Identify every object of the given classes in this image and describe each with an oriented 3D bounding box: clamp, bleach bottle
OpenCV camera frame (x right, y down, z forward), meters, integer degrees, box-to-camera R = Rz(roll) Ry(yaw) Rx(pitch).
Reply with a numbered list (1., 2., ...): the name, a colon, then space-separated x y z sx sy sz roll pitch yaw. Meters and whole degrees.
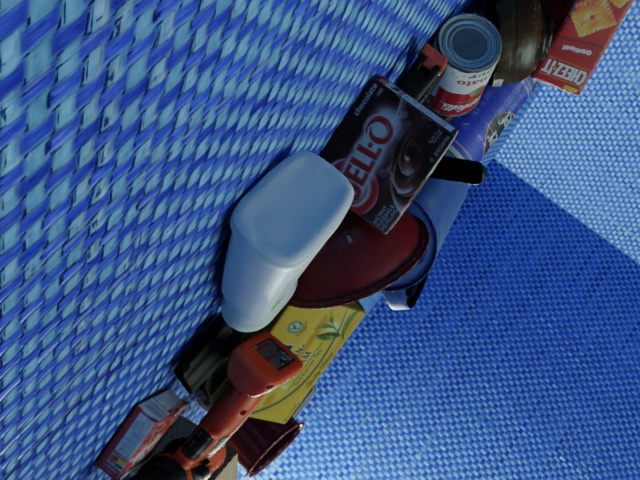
1. clamp: 0.112 -0.083 1.181 0.171 0.120 0.039 -99 -170 -71
2. clamp: 0.082 -0.130 1.061 0.164 0.036 0.210 -49 176 -36
3. bleach bottle: -0.046 0.025 0.905 0.102 0.068 0.251 -47 173 -28

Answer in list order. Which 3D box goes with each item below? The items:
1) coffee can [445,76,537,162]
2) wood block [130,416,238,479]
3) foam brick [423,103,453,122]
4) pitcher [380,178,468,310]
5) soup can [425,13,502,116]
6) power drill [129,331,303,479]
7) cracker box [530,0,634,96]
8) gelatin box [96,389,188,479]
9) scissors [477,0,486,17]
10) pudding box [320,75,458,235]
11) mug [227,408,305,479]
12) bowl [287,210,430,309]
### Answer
1. coffee can: 0.174 -0.156 1.264 0.140 0.103 0.103 -52 173 -9
2. wood block: -0.158 0.311 1.263 0.090 0.090 0.206 -48 157 -35
3. foam brick: 0.139 -0.168 1.185 0.078 0.051 0.053 -52 173 -5
4. pitcher: 0.113 -0.030 1.354 0.149 0.145 0.242 -55 175 29
5. soup can: 0.144 -0.179 1.098 0.068 0.068 0.102 -51 172 -17
6. power drill: -0.106 0.180 1.032 0.188 0.057 0.184 -50 172 17
7. cracker box: 0.295 -0.296 1.192 0.164 0.072 0.214 -92 -157 -55
8. gelatin box: -0.168 0.185 1.019 0.073 0.030 0.089 -54 173 8
9. scissors: 0.217 -0.286 1.258 0.096 0.016 0.201 -51 173 2
10. pudding box: 0.056 -0.076 0.950 0.114 0.090 0.039 -56 174 17
11. mug: -0.072 0.210 1.248 0.117 0.081 0.093 -53 163 27
12. bowl: 0.020 -0.003 1.022 0.162 0.055 0.162 -18 -152 10
